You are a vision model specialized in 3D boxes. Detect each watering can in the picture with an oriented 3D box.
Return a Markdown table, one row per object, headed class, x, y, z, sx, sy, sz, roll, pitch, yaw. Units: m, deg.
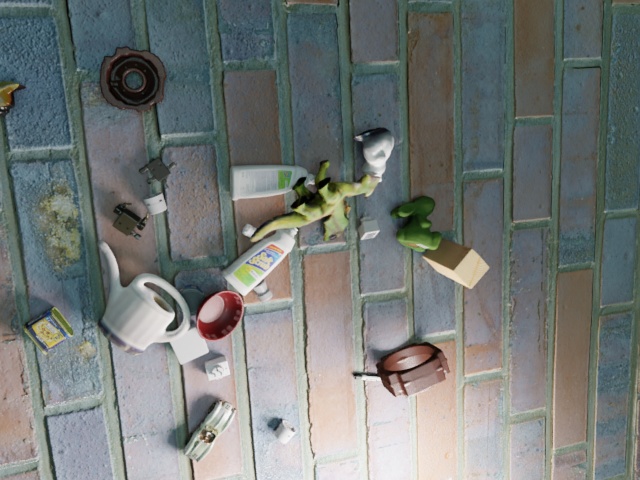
| class | x | y | z | sx | sy | sz | roll | pitch | yaw |
| --- | --- | --- | --- | --- | --- | --- | --- | --- | --- |
| watering can | -0.533 | 0.177 | 1.440 | 0.346 | 0.104 | 0.225 | 41 | 88 | -11 |

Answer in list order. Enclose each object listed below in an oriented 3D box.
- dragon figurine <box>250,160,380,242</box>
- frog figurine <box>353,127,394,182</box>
| class | x | y | z | sx | sy | sz | roll | pitch | yaw |
| --- | --- | --- | --- | --- | --- | --- | --- | --- | --- |
| dragon figurine | 0.005 | -0.077 | 1.527 | 0.411 | 0.124 | 0.238 | -40 | 130 | -2 |
| frog figurine | 0.174 | -0.254 | 1.551 | 0.122 | 0.139 | 0.158 | -18 | 103 | 9 |
